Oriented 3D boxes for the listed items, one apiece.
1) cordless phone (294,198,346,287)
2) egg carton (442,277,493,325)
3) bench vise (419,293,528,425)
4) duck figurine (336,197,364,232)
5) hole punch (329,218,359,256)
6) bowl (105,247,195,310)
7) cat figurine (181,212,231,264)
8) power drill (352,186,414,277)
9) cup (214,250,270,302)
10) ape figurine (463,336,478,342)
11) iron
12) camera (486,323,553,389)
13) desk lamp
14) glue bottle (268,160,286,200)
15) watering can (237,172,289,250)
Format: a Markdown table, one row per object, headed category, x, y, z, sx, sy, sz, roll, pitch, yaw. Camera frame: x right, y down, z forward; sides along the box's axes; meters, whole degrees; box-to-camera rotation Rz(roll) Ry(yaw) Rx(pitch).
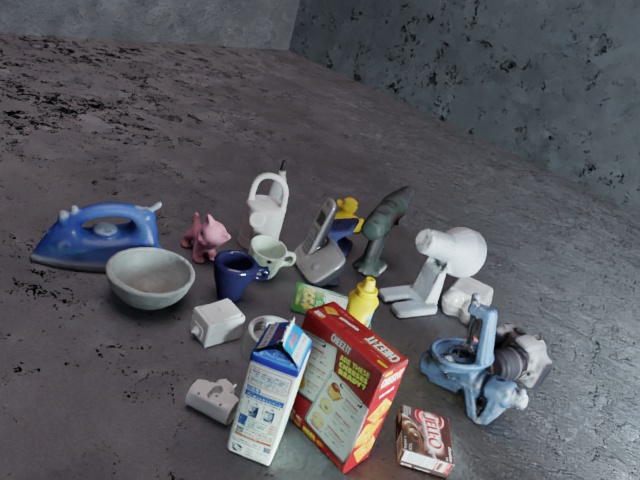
| category | x | y | z | sx | sy | sz | roll | pitch | yaw |
| --- | --- | --- | --- | --- | --- | --- | --- | --- | --- |
| cordless phone | 0.012 | 0.005 | 1.347 | 0.094 | 0.185 | 0.147 | -1 | 32 | -30 |
| egg carton | 0.364 | 0.145 | 1.413 | 0.107 | 0.069 | 0.151 | 27 | 29 | 19 |
| bench vise | 0.308 | 0.218 | 1.081 | 0.207 | 0.220 | 0.122 | 26 | 29 | 17 |
| duck figurine | 0.085 | -0.078 | 1.651 | 0.104 | 0.086 | 0.078 | 28 | 29 | 20 |
| hole punch | 0.043 | -0.021 | 1.515 | 0.101 | 0.091 | 0.109 | 21 | 27 | 7 |
| bowl | -0.333 | 0.086 | 1.119 | 0.167 | 0.075 | 0.167 | 13 | 27 | -7 |
| cat figurine | -0.258 | -0.014 | 1.301 | 0.067 | 0.118 | 0.127 | -8 | 36 | -40 |
| power drill | 0.159 | -0.021 | 1.452 | 0.075 | 0.208 | 0.230 | 26 | 29 | 17 |
| cup | -0.169 | 0.084 | 1.195 | 0.118 | 0.095 | 0.091 | 12 | 28 | -9 |
| ape figurine | 0.301 | 0.237 | 1.181 | 0.076 | 0.092 | 0.077 | -7 | 36 | -38 |
| iron | -0.449 | -0.019 | 1.175 | 0.259 | 0.141 | 0.118 | 0 | 32 | -30 |
| camera | 0.403 | 0.242 | 1.220 | 0.137 | 0.101 | 0.142 | -3 | 33 | -33 |
| desk lamp | 0.269 | 0.067 | 1.347 | 0.204 | 0.213 | 0.117 | -3 | 33 | -34 |
| glue bottle | -0.114 | -0.137 | 1.551 | 0.037 | 0.173 | 0.078 | 18 | 27 | 3 |
| watering can | -0.132 | -0.068 | 1.390 | 0.101 | 0.194 | 0.172 | 7 | 29 | -19 |
